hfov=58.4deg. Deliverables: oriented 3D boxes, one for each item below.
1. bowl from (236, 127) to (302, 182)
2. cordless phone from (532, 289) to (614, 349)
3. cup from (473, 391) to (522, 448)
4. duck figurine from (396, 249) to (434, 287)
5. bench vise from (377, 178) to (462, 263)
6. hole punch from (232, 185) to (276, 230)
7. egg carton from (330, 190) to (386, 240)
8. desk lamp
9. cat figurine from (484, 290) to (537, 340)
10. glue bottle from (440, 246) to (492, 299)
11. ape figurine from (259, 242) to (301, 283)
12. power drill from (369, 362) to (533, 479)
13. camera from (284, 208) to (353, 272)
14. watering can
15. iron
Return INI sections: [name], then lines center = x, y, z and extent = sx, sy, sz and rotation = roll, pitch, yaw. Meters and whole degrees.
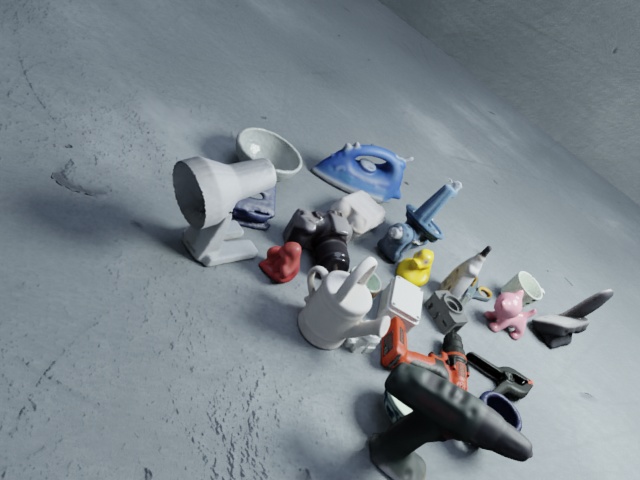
[bowl]
center = -0.131, -0.189, 1.358
extent = 0.168, 0.074, 0.167
rotation = 22, 36, -17
[cordless phone]
center = 0.644, 0.183, 1.451
extent = 0.148, 0.185, 0.094
rotation = -6, 50, -43
[cup]
center = 0.297, 0.338, 1.054
extent = 0.118, 0.095, 0.091
rotation = 18, 37, -22
[duck figurine]
center = 0.238, 0.057, 1.355
extent = 0.105, 0.086, 0.077
rotation = -15, 57, -48
[bench vise]
center = 0.251, -0.042, 1.368
extent = 0.121, 0.219, 0.208
rotation = 38, 34, 6
[hole punch]
center = -0.144, -0.087, 1.208
extent = 0.109, 0.091, 0.101
rotation = 11, 40, -30
[egg carton]
center = 0.092, -0.063, 1.394
extent = 0.107, 0.069, 0.151
rotation = 44, 35, 14
[desk lamp]
center = -0.178, -0.060, 1.038
extent = 0.204, 0.213, 0.117
rotation = -10, 54, -46
[cat figurine]
center = 0.461, 0.170, 1.374
extent = 0.128, 0.117, 0.067
rotation = 19, 37, -21
[glue bottle]
center = 0.345, 0.076, 1.344
extent = 0.037, 0.173, 0.078
rotation = 28, 34, -8
[ape figurine]
center = -0.068, 0.038, 1.119
extent = 0.076, 0.092, 0.077
rotation = 19, 37, -21
[power drill]
center = 0.180, 0.304, 0.897
extent = 0.229, 0.208, 0.076
rotation = 38, 34, 6
[camera]
center = 0.011, 0.004, 1.217
extent = 0.143, 0.100, 0.136
rotation = 15, 39, -26
[watering can]
center = 0.051, 0.108, 1.041
extent = 0.173, 0.194, 0.101
rotation = 32, 34, -3
[iron]
center = 0.119, -0.198, 1.518
extent = 0.259, 0.141, 0.118
rotation = 14, 39, -27
